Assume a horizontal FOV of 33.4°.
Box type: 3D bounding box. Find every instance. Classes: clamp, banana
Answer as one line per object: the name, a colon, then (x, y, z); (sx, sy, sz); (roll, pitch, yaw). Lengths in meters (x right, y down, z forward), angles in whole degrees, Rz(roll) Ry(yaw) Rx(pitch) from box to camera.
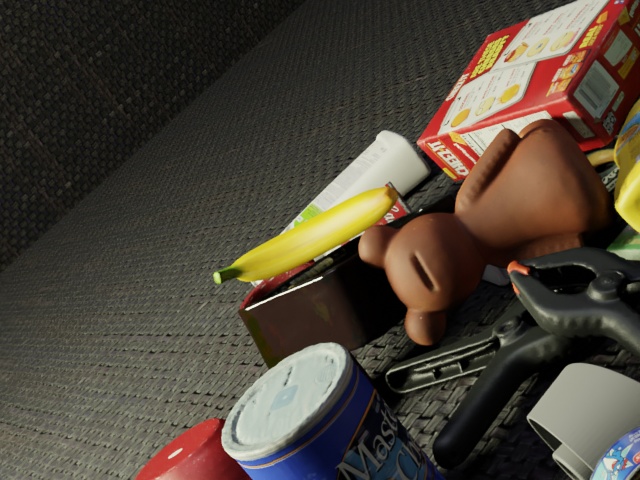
clamp: (0.205, 0.048, 0.739); (0.172, 0.039, 0.120); (2, 37, 36)
banana: (-0.006, -0.001, 1.028); (0.198, 0.037, 0.069); (-28, 5, 17)
clamp: (0.145, 0.081, 0.824); (0.210, 0.036, 0.165); (-37, 17, -6)

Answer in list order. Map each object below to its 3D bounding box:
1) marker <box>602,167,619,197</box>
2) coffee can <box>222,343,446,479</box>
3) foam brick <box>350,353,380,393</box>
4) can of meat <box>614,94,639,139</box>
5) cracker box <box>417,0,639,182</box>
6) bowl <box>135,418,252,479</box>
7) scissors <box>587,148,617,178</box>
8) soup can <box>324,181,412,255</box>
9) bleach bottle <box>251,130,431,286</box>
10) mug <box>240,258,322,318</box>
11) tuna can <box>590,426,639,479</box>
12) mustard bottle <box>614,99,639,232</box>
marker: (0.268, -0.056, 0.957); (0.121, 0.020, 0.020); (-39, 18, -5)
coffee can: (0.016, 0.154, 0.719); (0.103, 0.140, 0.103); (-33, 19, 12)
foam brick: (0.005, 0.142, 0.914); (0.053, 0.051, 0.078); (-21, 24, 42)
can of meat: (0.314, -0.139, 1.016); (0.102, 0.057, 0.084); (-43, 21, -13)
cracker box: (0.214, -0.147, 1.023); (0.164, 0.072, 0.214); (-55, 21, -24)
bowl: (-0.109, 0.204, 0.924); (0.162, 0.055, 0.162); (-35, 7, 5)
scissors: (0.248, -0.079, 1.056); (0.096, 0.016, 0.201); (-30, 20, 17)
soup can: (0.054, -0.007, 1.160); (0.102, 0.068, 0.068); (-35, 18, 7)
bleach bottle: (0.015, -0.027, 1.295); (0.251, 0.068, 0.103); (-41, 17, -3)
mug: (-0.013, 0.070, 1.074); (0.117, 0.081, 0.093); (-48, 21, -30)
tuna can: (0.181, 0.136, 0.545); (0.086, 0.086, 0.034); (-37, 16, 0)
mustard bottle: (0.287, -0.082, 0.876); (0.096, 0.058, 0.191); (-43, 11, 29)
